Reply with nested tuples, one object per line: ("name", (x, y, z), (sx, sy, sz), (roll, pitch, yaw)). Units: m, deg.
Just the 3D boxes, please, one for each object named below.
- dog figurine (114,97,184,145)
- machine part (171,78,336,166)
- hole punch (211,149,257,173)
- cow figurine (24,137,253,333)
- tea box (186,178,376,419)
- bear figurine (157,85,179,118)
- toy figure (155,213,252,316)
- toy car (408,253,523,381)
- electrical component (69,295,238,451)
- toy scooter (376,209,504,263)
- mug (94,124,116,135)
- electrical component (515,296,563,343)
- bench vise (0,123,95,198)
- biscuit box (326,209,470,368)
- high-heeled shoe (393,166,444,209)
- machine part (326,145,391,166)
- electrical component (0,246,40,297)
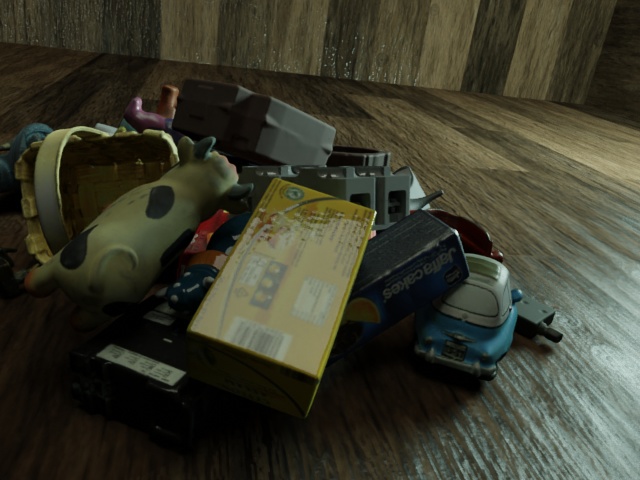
("dog figurine", (-0.234, -0.126, 0.884), (0.219, 0.191, 0.108), (26, -21, -19))
("machine part", (-0.096, -0.157, 0.786), (0.201, 0.087, 0.201), (22, 7, 43))
("hole punch", (-0.137, -0.069, 0.771), (0.142, 0.115, 0.092), (20, 12, 18))
("cow figurine", (-0.142, -0.017, 0.466), (0.127, 0.085, 0.195), (-19, 26, 39))
("tea box", (-0.025, 0.037, 0.421), (0.098, 0.068, 0.170), (20, 47, 6))
("bear figurine", (-0.294, -0.234, 1.058), (0.120, 0.132, 0.196), (22, 8, -5))
("toy figure", (-0.088, 0.025, 0.493), (0.058, 0.064, 0.154), (43, 33, -8))
("toy car", (0.153, 0.067, 0.563), (0.109, 0.102, 0.161), (15, 22, 18))
("electrical component", (-0.120, 0.100, 0.456), (0.115, 0.058, 0.134), (18, 25, 17))
("toy scooter", (0.174, 0.005, 0.751), (0.184, 0.075, 0.135), (-5, 28, -37))
("mug", (-0.347, -0.154, 0.955), (0.107, 0.080, 0.110), (12, 6, -16))
("electrical component", (0.249, 0.090, 0.639), (0.063, 0.021, 0.094), (-14, 31, -41))
("bench vise", (-0.389, -0.102, 0.732), (0.241, 0.128, 0.223), (-8, 2, 9))
("biscuit box", (0.041, 0.050, 0.507), (0.203, 0.059, 0.063), (-31, 33, -9))
("high-heeled shoe", (0.114, -0.057, 0.914), (0.145, 0.086, 0.249), (-27, 11, -4))
("machine part", (0.032, -0.131, 0.926), (0.179, 0.056, 0.179), (3, 13, -1))
("electrical component", (-0.353, 0.030, 0.567), (0.102, 0.045, 0.078), (20, 54, 31))
